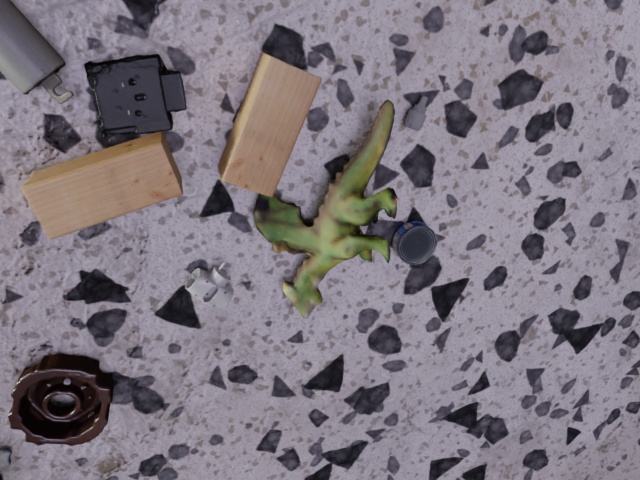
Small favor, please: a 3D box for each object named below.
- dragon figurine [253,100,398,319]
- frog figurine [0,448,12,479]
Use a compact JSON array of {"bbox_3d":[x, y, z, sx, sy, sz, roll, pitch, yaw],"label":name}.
[{"bbox_3d":[0.003,-0.046,0.921,0.243,0.124,0.404,-1,111,-8],"label":"dragon figurine"},{"bbox_3d":[-0.611,0.454,0.894,0.137,0.162,0.121,-45,116,5],"label":"frog figurine"}]
